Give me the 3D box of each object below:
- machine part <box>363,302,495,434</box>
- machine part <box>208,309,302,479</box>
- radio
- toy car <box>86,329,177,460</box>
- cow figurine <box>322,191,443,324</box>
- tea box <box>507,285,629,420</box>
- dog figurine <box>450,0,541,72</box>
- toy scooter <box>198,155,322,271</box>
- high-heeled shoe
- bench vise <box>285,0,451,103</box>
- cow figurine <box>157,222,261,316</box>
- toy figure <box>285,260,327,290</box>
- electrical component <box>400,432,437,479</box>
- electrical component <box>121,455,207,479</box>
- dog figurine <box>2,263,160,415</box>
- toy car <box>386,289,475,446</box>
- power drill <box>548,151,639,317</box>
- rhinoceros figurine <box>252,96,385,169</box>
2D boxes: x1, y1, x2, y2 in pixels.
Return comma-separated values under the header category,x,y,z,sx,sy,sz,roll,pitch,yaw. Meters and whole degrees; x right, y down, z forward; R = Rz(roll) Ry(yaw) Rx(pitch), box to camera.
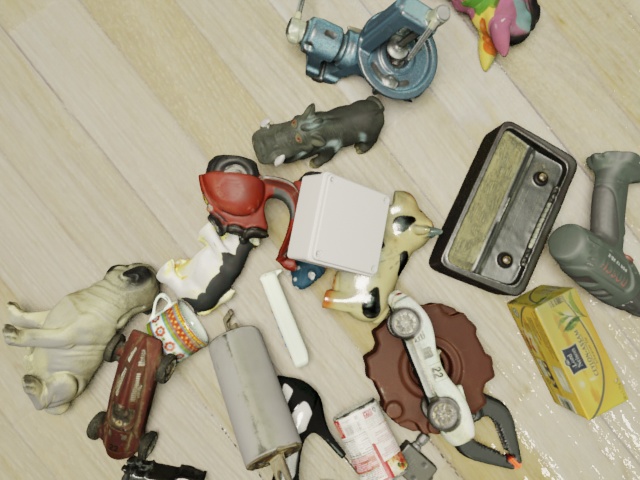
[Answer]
category,x,y,z,sx,sy,sz,roll,pitch,yaw
machine part,0.149,0.173,0.740,0.179,0.056,0.179,0,80,0
machine part,-0.088,0.203,0.703,0.079,0.079,0.243,-24,62,-5
radio,0.264,-0.039,0.775,0.131,0.073,0.229,26,86,-3
toy car,-0.248,0.208,0.701,0.089,0.053,0.202,23,114,6
cow figurine,0.090,0.022,0.755,0.127,0.085,0.195,20,83,3
tea box,0.346,0.153,0.761,0.068,0.098,0.169,-25,91,-5
dog figurine,0.214,-0.357,0.774,0.192,0.108,0.219,-10,90,-6
toy scooter,-0.070,-0.032,0.698,0.184,0.075,0.135,9,81,-13
high-heeled shoe,-0.078,0.312,0.734,0.145,0.086,0.249,44,84,7
bench vise,0.075,-0.261,0.701,0.223,0.241,0.129,28,81,-18
cow figurine,-0.133,0.022,0.744,0.167,0.068,0.098,-44,90,-5
toy figure,-0.002,-0.002,0.759,0.058,0.064,0.154,16,85,-16
electrical component,0.136,0.325,0.773,0.063,0.021,0.094,41,85,-2
electrical component,-0.223,0.373,0.727,0.115,0.058,0.134,10,86,-2
dog figurine,-0.297,0.130,0.721,0.190,0.121,0.172,-16,123,-22
toy car,0.135,0.156,0.677,0.056,0.073,0.201,-22,80,0
power drill,0.427,-0.010,0.775,0.232,0.086,0.207,21,85,-28
rhinoceros figurine,0.000,-0.145,0.743,0.190,0.112,0.073,-17,91,-13
